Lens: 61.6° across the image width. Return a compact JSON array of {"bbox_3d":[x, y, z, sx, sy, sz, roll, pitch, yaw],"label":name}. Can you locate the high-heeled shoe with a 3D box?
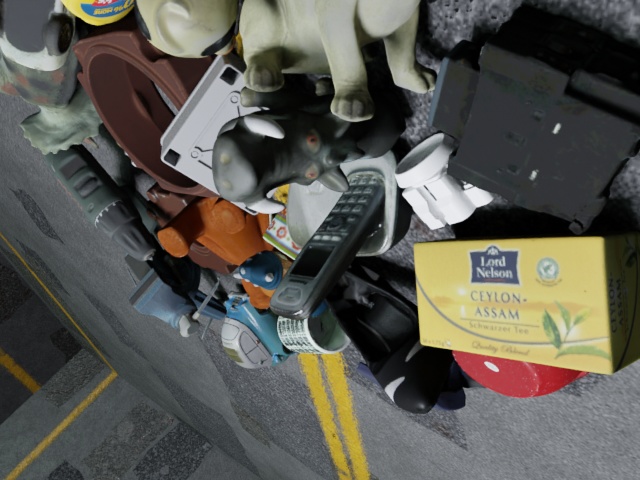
[{"bbox_3d":[0.050,0.081,0.560,0.145,0.086,0.249,36,-173,-5],"label":"high-heeled shoe"}]

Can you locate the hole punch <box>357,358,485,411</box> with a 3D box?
[{"bbox_3d":[0.122,0.167,0.673,0.142,0.092,0.115,8,140,39],"label":"hole punch"}]

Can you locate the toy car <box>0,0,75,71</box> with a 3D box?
[{"bbox_3d":[-0.279,-0.271,0.531,0.073,0.056,0.201,17,117,-7],"label":"toy car"}]

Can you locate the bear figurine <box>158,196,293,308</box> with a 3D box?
[{"bbox_3d":[-0.097,0.024,0.700,0.120,0.132,0.195,-20,112,19],"label":"bear figurine"}]

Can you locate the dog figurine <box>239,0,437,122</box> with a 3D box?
[{"bbox_3d":[0.010,-0.195,0.340,0.173,0.121,0.190,22,131,25],"label":"dog figurine"}]

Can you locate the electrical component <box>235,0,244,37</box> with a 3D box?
[{"bbox_3d":[-0.090,-0.228,0.471,0.063,0.021,0.094,36,149,10],"label":"electrical component"}]

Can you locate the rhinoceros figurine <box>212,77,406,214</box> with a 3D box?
[{"bbox_3d":[-0.008,-0.074,0.408,0.112,0.190,0.073,25,123,32],"label":"rhinoceros figurine"}]

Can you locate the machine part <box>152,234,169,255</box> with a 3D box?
[{"bbox_3d":[-0.329,0.002,1.004,0.039,0.084,0.138,-3,142,28],"label":"machine part"}]

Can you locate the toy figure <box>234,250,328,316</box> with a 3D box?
[{"bbox_3d":[-0.043,0.050,0.652,0.064,0.058,0.154,-23,146,21],"label":"toy figure"}]

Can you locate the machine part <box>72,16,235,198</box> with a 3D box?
[{"bbox_3d":[-0.167,-0.148,0.601,0.202,0.087,0.200,10,137,41],"label":"machine part"}]

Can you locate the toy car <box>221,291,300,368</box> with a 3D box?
[{"bbox_3d":[-0.116,0.168,0.935,0.109,0.103,0.161,3,134,47],"label":"toy car"}]

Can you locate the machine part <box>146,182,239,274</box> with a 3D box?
[{"bbox_3d":[-0.182,-0.024,0.810,0.180,0.056,0.179,29,149,20],"label":"machine part"}]

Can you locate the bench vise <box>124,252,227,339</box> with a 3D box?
[{"bbox_3d":[-0.235,0.098,0.945,0.224,0.129,0.240,27,172,35],"label":"bench vise"}]

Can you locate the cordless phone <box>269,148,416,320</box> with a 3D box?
[{"bbox_3d":[-0.002,-0.002,0.498,0.147,0.184,0.088,4,138,47],"label":"cordless phone"}]

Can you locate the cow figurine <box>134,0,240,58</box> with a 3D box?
[{"bbox_3d":[-0.082,-0.221,0.356,0.085,0.127,0.194,10,112,-11],"label":"cow figurine"}]

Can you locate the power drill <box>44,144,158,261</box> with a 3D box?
[{"bbox_3d":[-0.322,-0.045,0.846,0.232,0.086,0.207,48,177,3],"label":"power drill"}]

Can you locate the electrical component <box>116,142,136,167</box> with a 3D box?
[{"bbox_3d":[-0.238,-0.132,0.743,0.078,0.045,0.102,46,150,-5],"label":"electrical component"}]

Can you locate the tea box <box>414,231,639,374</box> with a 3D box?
[{"bbox_3d":[0.163,0.044,0.441,0.170,0.068,0.098,-5,90,52],"label":"tea box"}]

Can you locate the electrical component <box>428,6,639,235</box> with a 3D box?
[{"bbox_3d":[0.141,-0.080,0.356,0.134,0.058,0.114,29,146,20],"label":"electrical component"}]

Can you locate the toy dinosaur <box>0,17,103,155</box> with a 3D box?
[{"bbox_3d":[-0.337,-0.251,0.648,0.192,0.131,0.404,28,144,-7],"label":"toy dinosaur"}]
